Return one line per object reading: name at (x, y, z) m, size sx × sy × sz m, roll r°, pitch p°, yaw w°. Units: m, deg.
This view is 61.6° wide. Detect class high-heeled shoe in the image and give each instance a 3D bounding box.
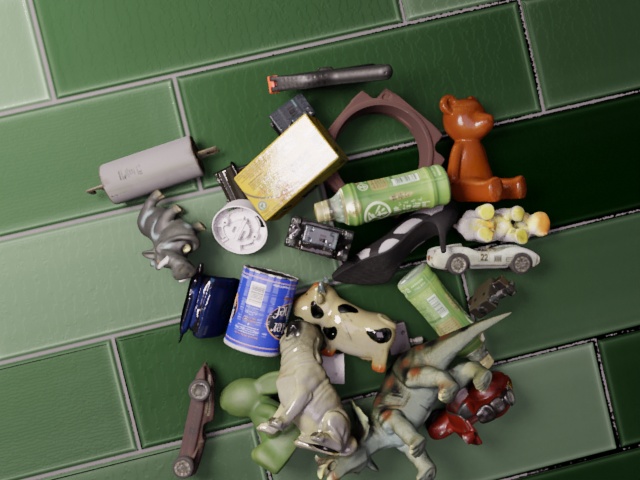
high-heeled shoe at (0.134, -0.007, 0.994) m, size 0.249 × 0.145 × 0.086 m, roll -16°, pitch 135°, yaw 20°

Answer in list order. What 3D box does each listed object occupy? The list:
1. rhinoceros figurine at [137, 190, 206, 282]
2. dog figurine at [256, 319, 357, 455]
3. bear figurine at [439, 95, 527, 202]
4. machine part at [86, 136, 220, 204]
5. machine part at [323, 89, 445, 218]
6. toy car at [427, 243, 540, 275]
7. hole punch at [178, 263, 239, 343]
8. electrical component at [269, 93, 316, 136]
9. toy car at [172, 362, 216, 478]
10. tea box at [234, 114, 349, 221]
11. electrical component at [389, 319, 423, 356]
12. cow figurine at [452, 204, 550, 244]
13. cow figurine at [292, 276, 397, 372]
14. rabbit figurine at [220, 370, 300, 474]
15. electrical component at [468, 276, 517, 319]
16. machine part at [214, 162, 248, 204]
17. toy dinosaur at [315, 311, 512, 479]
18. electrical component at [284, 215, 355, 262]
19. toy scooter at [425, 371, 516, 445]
rhinoceros figurine at (-0.260, -0.006, 0.918) m, size 0.112 × 0.073 × 0.191 m, roll -45°, pitch 49°, yaw -2°
dog figurine at (-0.001, 0.239, 0.888) m, size 0.172 × 0.121 × 0.190 m, roll 31°, pitch 59°, yaw -17°
bear figurine at (0.286, -0.167, 0.961) m, size 0.120 × 0.132 × 0.195 m, roll -4°, pitch 96°, yaw -40°
machine part at (-0.298, -0.125, 0.958) m, size 0.243 × 0.079 × 0.079 m, roll -18°, pitch 92°, yaw -2°
machine part at (0.105, -0.152, 0.971) m, size 0.201 × 0.087 × 0.201 m, roll 40°, pitch 90°, yaw -1°
toy car at (0.299, 0.034, 0.986) m, size 0.202 × 0.073 × 0.056 m, roll -1°, pitch 91°, yaw -2°
hole punch at (-0.196, 0.114, 0.952) m, size 0.092 × 0.116 × 0.142 m, roll 18°, pitch 90°, yaw -11°
electrical component at (-0.049, -0.217, 0.947) m, size 0.075 × 0.119 × 0.047 m, roll -37°, pitch 92°, yaw 1°
toy car at (-0.219, 0.323, 0.963) m, size 0.053 × 0.089 × 0.202 m, roll 13°, pitch 89°, yaw -1°
tea box at (-0.049, -0.120, 0.911) m, size 0.169 × 0.068 × 0.098 m, roll -37°, pitch 83°, yaw 18°
electrical component at (0.144, 0.181, 1.007) m, size 0.094 × 0.021 × 0.063 m, roll -12°, pitch 91°, yaw 2°
cow figurine at (0.333, -0.024, 0.987) m, size 0.167 × 0.098 × 0.068 m, roll 2°, pitch 85°, yaw -21°
cow figurine at (0.042, 0.145, 0.967) m, size 0.195 × 0.085 × 0.127 m, roll 17°, pitch 99°, yaw 11°
rabbit figurine at (-0.097, 0.303, 0.957) m, size 0.170 × 0.121 × 0.159 m, roll 36°, pitch 87°, yaw 12°
electrical component at (0.312, 0.104, 0.976) m, size 0.045 × 0.078 × 0.102 m, roll 33°, pitch 132°, yaw -5°
machine part at (-0.119, -0.120, 0.987) m, size 0.139 × 0.039 × 0.084 m, roll -22°, pitch 87°, yaw 0°
toy dinosaur at (0.160, 0.266, 0.940) m, size 0.405 × 0.192 × 0.131 m, roll -52°, pitch 130°, yaw -9°
electrical component at (-0.002, -0.003, 0.944) m, size 0.115 × 0.134 × 0.058 m, roll 13°, pitch 90°, yaw -4°
toy scooter at (0.279, 0.307, 0.959) m, size 0.184 × 0.135 × 0.075 m, roll -34°, pitch 91°, yaw -3°
